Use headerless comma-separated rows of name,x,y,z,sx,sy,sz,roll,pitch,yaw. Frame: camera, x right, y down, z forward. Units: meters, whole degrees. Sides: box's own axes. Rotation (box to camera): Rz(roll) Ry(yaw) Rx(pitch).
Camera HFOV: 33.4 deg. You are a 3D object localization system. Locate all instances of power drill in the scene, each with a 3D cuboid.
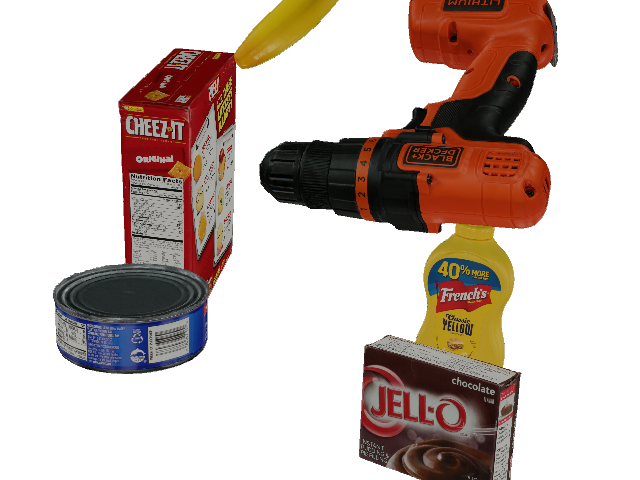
power drill,0.069,-0.085,0.694,0.185,0.187,0.057,7,-38,22

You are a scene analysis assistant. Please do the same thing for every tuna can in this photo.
tuna can,-0.105,0.043,0.598,0.086,0.034,0.086,2,18,-1

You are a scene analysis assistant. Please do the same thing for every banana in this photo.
banana,-0.010,-0.214,0.926,0.070,0.037,0.197,-16,34,39

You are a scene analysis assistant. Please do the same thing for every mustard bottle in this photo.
mustard bottle,0.158,0.054,1.150,0.096,0.192,0.058,11,16,21

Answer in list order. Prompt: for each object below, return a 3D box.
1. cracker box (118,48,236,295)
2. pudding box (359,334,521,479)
cracker box,-0.129,-0.051,0.984,0.072,0.214,0.164,6,26,7
pudding box,0.083,0.125,0.764,0.114,0.090,0.039,12,19,32
